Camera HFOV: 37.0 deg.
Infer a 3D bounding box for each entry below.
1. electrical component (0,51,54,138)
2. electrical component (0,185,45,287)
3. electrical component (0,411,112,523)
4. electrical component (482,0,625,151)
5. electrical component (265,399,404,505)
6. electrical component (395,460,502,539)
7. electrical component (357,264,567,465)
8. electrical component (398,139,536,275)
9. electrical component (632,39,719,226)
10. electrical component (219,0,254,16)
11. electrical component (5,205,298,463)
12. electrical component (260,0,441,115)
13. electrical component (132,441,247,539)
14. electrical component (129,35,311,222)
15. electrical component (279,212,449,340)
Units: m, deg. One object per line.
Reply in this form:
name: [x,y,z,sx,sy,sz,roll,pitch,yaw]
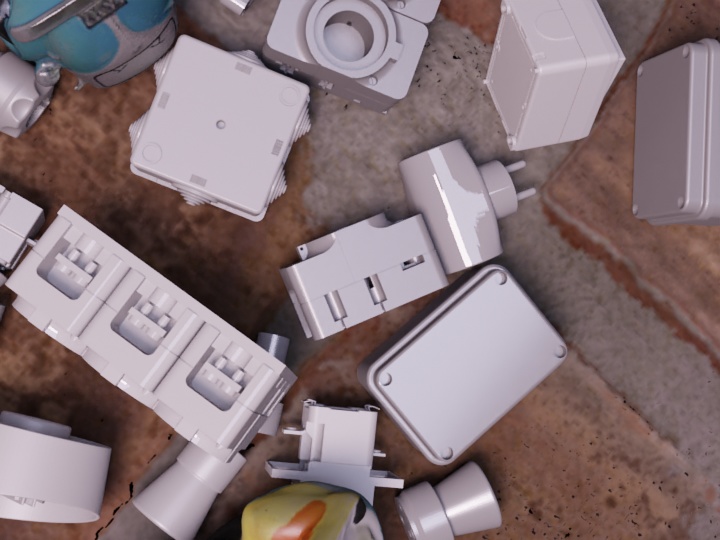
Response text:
electrical component: [-0.216,-0.111,0.634,0.062,0.043,0.043,36,83,-6]
electrical component: [-0.220,-0.020,0.631,0.066,0.048,0.055,31,76,-8]
electrical component: [-0.192,0.115,0.608,0.099,0.099,0.064,16,80,-10]
electrical component: [0.120,-0.122,0.674,0.061,0.096,0.061,-12,62,-10]
electrical component: [-0.015,0.114,0.666,0.081,0.042,0.063,7,86,-10]
electrical component: [0.055,0.151,0.677,0.055,0.045,0.045,-22,93,-10]
electrical component: [0.064,0.058,0.674,0.113,0.057,0.078,-40,96,-9]
electrical component: [0.074,-0.046,0.686,0.079,0.043,0.077,-21,93,-11]
electrical component: [0.220,-0.086,0.696,0.057,0.078,0.113,3,88,-13]
electrical component: [-0.080,-0.195,0.658,0.055,0.048,0.066,33,66,-8]
electrical component: [-0.116,0.039,0.609,0.150,0.089,0.061,35,83,6]
electrical component: [0.006,-0.186,0.667,0.089,0.062,0.150,21,85,-9]
electrical component: [-0.100,0.127,0.652,0.044,0.044,0.065,40,78,-7]
electrical component: [-0.085,-0.086,0.654,0.100,0.048,0.099,22,88,-7]
electrical component: [0.000,0.000,0.667,0.089,0.050,0.055,-22,93,-10]
